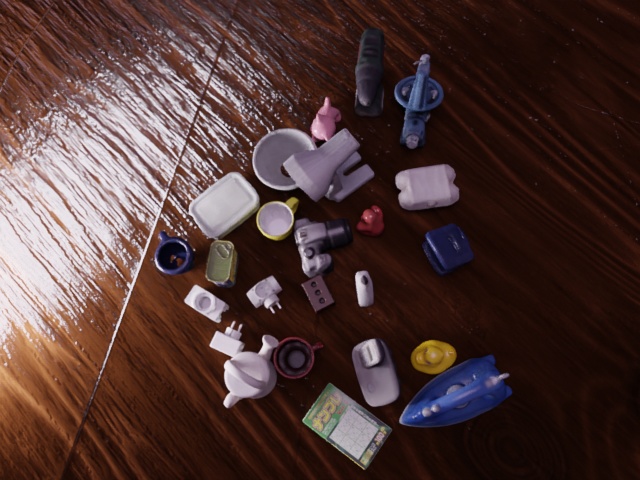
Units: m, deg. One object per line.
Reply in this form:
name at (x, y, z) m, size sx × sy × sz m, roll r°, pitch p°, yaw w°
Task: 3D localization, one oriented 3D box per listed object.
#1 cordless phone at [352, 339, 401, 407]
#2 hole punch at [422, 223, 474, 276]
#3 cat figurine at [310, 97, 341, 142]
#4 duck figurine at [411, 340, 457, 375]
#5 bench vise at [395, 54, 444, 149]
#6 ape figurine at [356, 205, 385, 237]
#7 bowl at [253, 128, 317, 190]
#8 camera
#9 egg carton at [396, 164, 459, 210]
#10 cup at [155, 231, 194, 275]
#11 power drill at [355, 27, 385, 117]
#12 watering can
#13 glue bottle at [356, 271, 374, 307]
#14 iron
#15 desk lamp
cordless phone at (0.127, 0.287, 1.255) m, size 0.094 × 0.185 × 0.147 m, roll -20°, pitch 74°, yaw -2°
hole punch at (0.308, 0.016, 1.368) m, size 0.101 × 0.091 × 0.108 m, roll -27°, pitch 75°, yaw -4°
cat figurine at (0.012, -0.301, 1.460) m, size 0.067 × 0.118 × 0.128 m, roll 9°, pitch 75°, yaw 6°
duck figurine at (0.261, 0.265, 1.305) m, size 0.104 × 0.086 × 0.077 m, roll -10°, pitch 74°, yaw 1°
bench vise at (0.251, -0.337, 1.402) m, size 0.121 × 0.220 × 0.207 m, roll -9°, pitch 74°, yaw 1°
ape figurine at (0.123, -0.049, 1.397) m, size 0.078 × 0.092 × 0.076 m, roll -29°, pitch 75°, yaw -5°
bowl at (-0.084, -0.195, 1.458) m, size 0.167 × 0.075 × 0.167 m, roll -1°, pitch 74°, yaw 3°
camera at (0.013, 0.005, 1.384) m, size 0.137 × 0.101 × 0.143 m, roll -15°, pitch 74°, yaw -1°
egg carton at (0.266, -0.129, 1.422) m, size 0.150 × 0.069 × 0.107 m, roll -10°, pitch 74°, yaw 1°
cup at (-0.351, 0.037, 1.399) m, size 0.092 × 0.095 × 0.117 m, roll -31°, pitch 75°, yaw -5°
power drill at (0.125, -0.398, 1.433) m, size 0.075 × 0.208 × 0.230 m, roll 4°, pitch 75°, yaw 5°
watering can at (-0.156, 0.291, 1.266) m, size 0.101 × 0.194 × 0.173 m, roll 12°, pitch 76°, yaw 7°
glue bottle at (0.101, 0.104, 1.313) m, size 0.037 × 0.173 × 0.078 m, roll -11°, pitch 74°, yaw 1°
iron at (0.295, 0.346, 1.251) m, size 0.258 × 0.141 × 0.118 m, roll -26°, pitch 74°, yaw -4°
desk lamp at (0.024, -0.173, 1.374) m, size 0.203 × 0.213 × 0.118 m, roll -36°, pitch 75°, yaw -7°
